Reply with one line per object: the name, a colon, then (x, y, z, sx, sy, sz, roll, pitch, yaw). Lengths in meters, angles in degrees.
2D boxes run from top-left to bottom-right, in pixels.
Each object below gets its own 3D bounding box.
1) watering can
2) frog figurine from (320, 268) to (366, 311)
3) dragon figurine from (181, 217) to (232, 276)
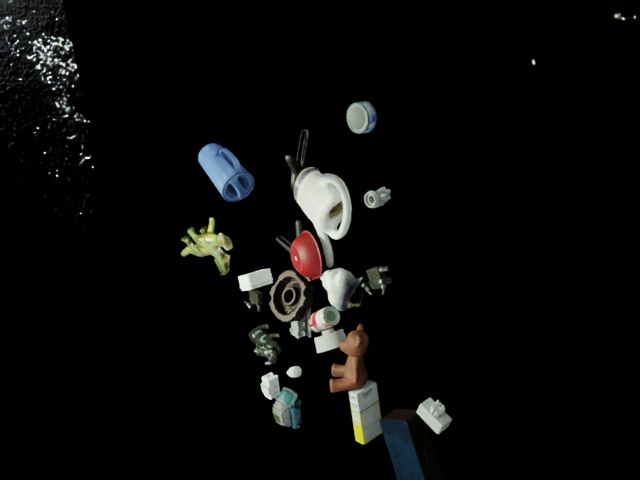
watering can: (0.005, -0.080, 1.588, 0.228, 0.105, 0.339, 49, 146, 29)
frog figurine: (0.050, 0.142, 1.597, 0.160, 0.125, 0.134, 23, 141, 31)
dragon figurine: (-0.486, 0.057, 2.251, 0.244, 0.124, 0.402, 55, 141, 10)
